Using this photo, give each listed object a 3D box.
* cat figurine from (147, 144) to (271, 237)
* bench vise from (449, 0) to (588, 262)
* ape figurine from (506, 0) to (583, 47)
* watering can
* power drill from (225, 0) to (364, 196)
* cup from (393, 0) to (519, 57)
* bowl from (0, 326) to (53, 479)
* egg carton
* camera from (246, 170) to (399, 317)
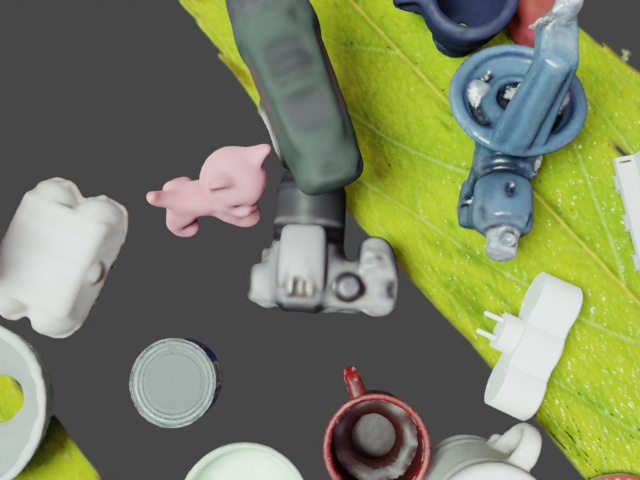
[{"bbox_3d":[-0.102,-0.049,0.551,0.127,0.118,0.067,-12,82,2],"label":"cat figurine"},{"bbox_3d":[0.182,-0.093,0.490,0.121,0.220,0.207,-11,82,2],"label":"bench vise"},{"bbox_3d":[0.225,-0.237,0.571,0.077,0.092,0.076,18,84,5],"label":"ape figurine"},{"bbox_3d":[0.137,0.236,0.464,0.101,0.194,0.173,6,83,4],"label":"watering can"},{"bbox_3d":[-0.026,-0.142,0.513,0.075,0.208,0.229,-22,82,0],"label":"power drill"},{"bbox_3d":[0.129,-0.225,0.573,0.117,0.095,0.092,1,83,3],"label":"cup"},{"bbox_3d":[-0.330,0.159,0.558,0.167,0.075,0.167,0,83,3],"label":"bowl"},{"bbox_3d":[-0.261,0.018,0.575,0.107,0.069,0.150,22,84,6],"label":"egg carton"},{"bbox_3d":[0.005,0.002,0.547,0.143,0.101,0.137,2,83,3],"label":"camera"}]
